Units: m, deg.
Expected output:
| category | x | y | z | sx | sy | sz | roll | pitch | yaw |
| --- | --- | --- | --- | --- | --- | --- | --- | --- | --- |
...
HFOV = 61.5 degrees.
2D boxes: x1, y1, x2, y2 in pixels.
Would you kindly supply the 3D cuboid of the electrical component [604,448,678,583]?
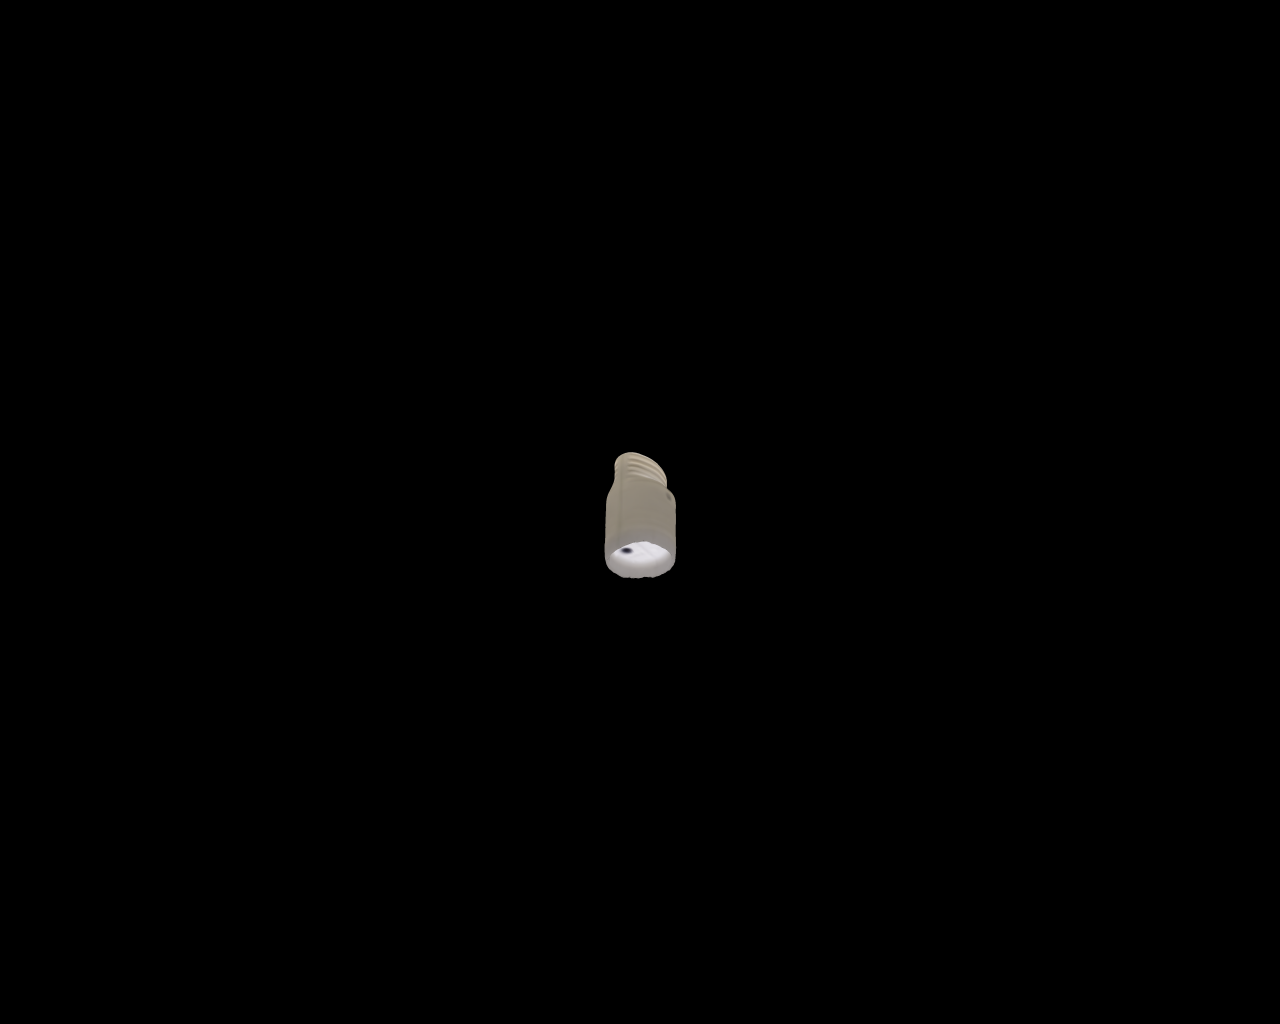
| category | x | y | z | sx | sy | sz | roll | pitch | yaw |
| --- | --- | --- | --- | --- | --- | --- | --- | --- | --- |
| electrical component | 0.001 | -0.003 | 0.650 | 0.043 | 0.081 | 0.043 | 0 | -36 | 0 |
